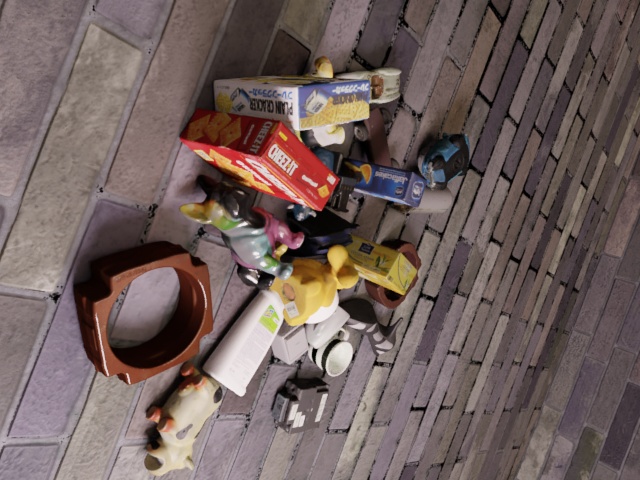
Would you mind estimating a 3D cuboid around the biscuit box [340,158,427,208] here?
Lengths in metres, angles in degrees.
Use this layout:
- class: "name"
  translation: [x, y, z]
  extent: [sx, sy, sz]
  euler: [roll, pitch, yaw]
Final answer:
- class: "biscuit box"
  translation: [0.122, -0.122, 1.112]
  extent: [0.059, 0.203, 0.062]
  euler: [16, 93, -47]

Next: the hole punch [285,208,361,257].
- class: "hole punch"
  translation: [-0.002, -0.003, 1.103]
  extent: [0.142, 0.116, 0.092]
  euler: [-11, 121, -42]

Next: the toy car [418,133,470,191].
- class: "toy car"
  translation: [0.299, -0.198, 1.343]
  extent: [0.162, 0.103, 0.109]
  euler: [-40, 132, -24]

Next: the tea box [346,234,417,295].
- class: "tea box"
  translation: [0.120, 0.050, 1.204]
  extent: [0.098, 0.170, 0.068]
  euler: [42, 74, -48]

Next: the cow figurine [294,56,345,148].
- class: "cow figurine"
  translation: [-0.011, -0.257, 1.021]
  extent: [0.098, 0.068, 0.167]
  euler: [-15, 118, -9]

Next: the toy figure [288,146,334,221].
- class: "toy figure"
  translation: [-0.016, -0.109, 1.076]
  extent: [0.154, 0.064, 0.057]
  euler: [-70, 157, -5]

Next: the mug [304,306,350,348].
- class: "mug"
  translation: [0.007, 0.188, 1.195]
  extent: [0.107, 0.081, 0.109]
  euler: [-55, -179, -7]

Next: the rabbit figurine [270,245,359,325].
- class: "rabbit figurine"
  translation: [0.006, 0.069, 1.048]
  extent: [0.173, 0.162, 0.122]
  euler: [-17, 72, -41]

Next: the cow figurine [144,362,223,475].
- class: "cow figurine"
  translation: [-0.254, 0.343, 0.999]
  extent: [0.195, 0.086, 0.127]
  euler: [-55, 131, -17]

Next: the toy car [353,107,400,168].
- class: "toy car"
  translation: [0.125, -0.203, 1.197]
  extent: [0.089, 0.053, 0.201]
  euler: [-37, 134, -18]

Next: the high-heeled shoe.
- class: "high-heeled shoe"
  translation: [0.103, 0.229, 1.356]
  extent: [0.248, 0.086, 0.145]
  euler: [15, 125, -31]

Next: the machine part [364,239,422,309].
- class: "machine part"
  translation: [0.187, 0.085, 1.375]
  extent: [0.179, 0.056, 0.179]
  euler: [-21, 121, -40]

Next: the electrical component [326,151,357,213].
- class: "electrical component"
  translation: [0.033, -0.122, 1.119]
  extent: [0.047, 0.075, 0.119]
  euler: [4, 100, -46]

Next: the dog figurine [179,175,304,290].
- class: "dog figurine"
  translation: [-0.147, -0.016, 0.954]
  extent: [0.219, 0.191, 0.108]
  euler: [36, 58, -18]

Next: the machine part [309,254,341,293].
- class: "machine part"
  translation: [0.017, 0.071, 1.186]
  extent: [0.138, 0.084, 0.039]
  euler: [69, 14, -49]

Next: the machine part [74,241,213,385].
- class: "machine part"
  translation: [-0.281, 0.113, 0.874]
  extent: [0.201, 0.087, 0.200]
  euler: [-19, 118, -39]

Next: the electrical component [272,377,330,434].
- class: "electrical component"
  translation: [-0.048, 0.381, 1.246]
  extent: [0.134, 0.058, 0.114]
  euler: [13, 94, -48]

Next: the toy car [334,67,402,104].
- class: "toy car"
  translation: [0.097, -0.317, 1.119]
  extent: [0.202, 0.056, 0.073]
  euler: [-22, 121, -40]

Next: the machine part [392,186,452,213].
- class: "machine part"
  translation: [0.260, -0.106, 1.359]
  extent: [0.243, 0.079, 0.079]
  euler: [-4, 108, -45]
